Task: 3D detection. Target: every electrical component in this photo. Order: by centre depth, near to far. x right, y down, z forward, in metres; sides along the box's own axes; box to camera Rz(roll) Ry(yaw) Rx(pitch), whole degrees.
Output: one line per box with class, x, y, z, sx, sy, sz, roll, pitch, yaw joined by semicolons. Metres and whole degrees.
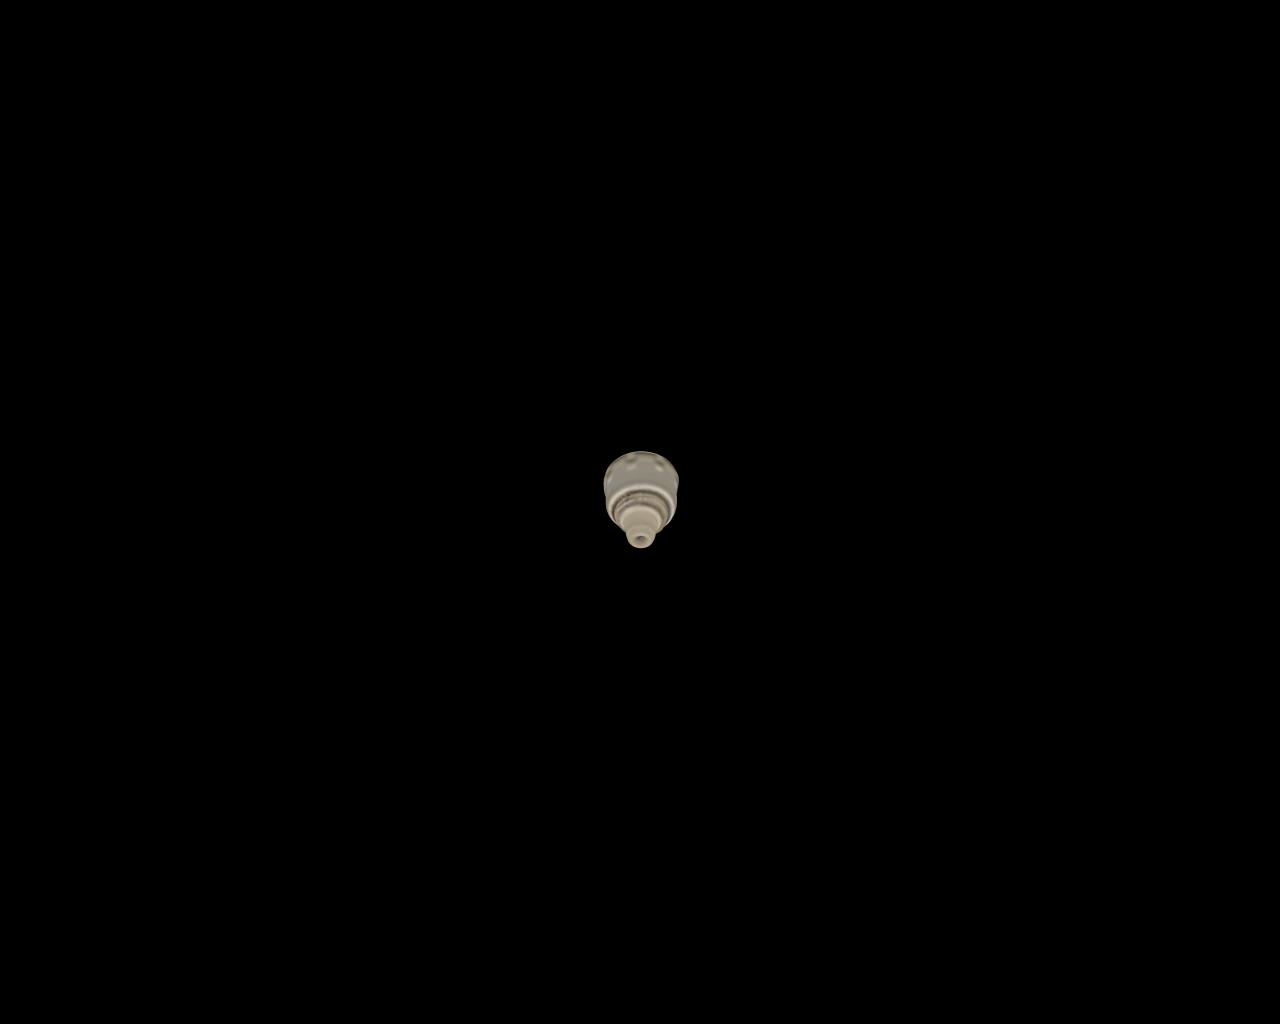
electrical component;0.001;-0.003;0.650;0.048;0.048;0.062;0;41;0
